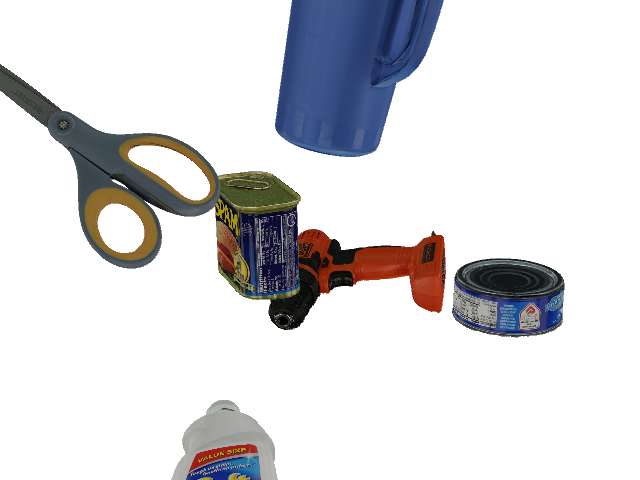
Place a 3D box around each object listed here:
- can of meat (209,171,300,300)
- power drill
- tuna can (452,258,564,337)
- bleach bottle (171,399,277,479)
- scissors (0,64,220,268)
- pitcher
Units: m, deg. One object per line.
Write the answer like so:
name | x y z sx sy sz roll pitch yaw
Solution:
can of meat | -0.055 -0.005 0.903 0.057 0.084 0.102 -9 21 -20
power drill | 0.043 0.042 1.189 0.188 0.057 0.184 1 29 11
tuna can | 0.146 0.043 0.831 0.086 0.034 0.086 0 19 0
bleach bottle | -0.081 0.207 0.817 0.102 0.068 0.251 -3 27 -4
scissors | -0.161 -0.051 0.664 0.202 0.096 0.016 22 -15 7
pitcher | 0.036 -0.206 1.036 0.145 0.243 0.149 12 19 0
